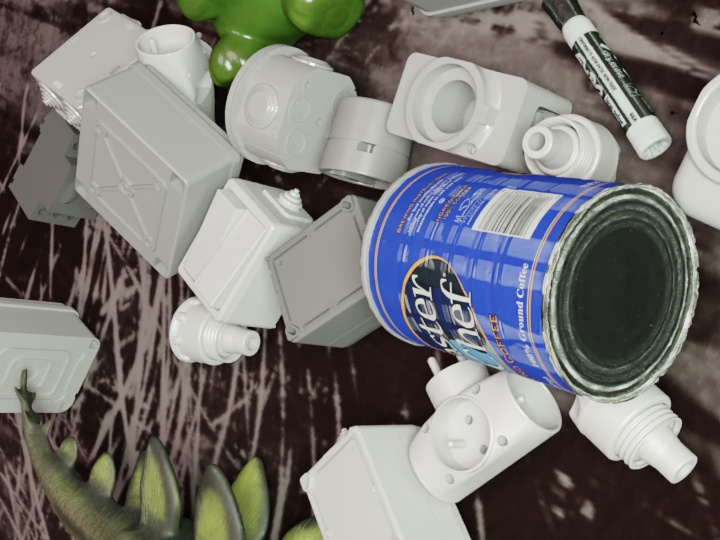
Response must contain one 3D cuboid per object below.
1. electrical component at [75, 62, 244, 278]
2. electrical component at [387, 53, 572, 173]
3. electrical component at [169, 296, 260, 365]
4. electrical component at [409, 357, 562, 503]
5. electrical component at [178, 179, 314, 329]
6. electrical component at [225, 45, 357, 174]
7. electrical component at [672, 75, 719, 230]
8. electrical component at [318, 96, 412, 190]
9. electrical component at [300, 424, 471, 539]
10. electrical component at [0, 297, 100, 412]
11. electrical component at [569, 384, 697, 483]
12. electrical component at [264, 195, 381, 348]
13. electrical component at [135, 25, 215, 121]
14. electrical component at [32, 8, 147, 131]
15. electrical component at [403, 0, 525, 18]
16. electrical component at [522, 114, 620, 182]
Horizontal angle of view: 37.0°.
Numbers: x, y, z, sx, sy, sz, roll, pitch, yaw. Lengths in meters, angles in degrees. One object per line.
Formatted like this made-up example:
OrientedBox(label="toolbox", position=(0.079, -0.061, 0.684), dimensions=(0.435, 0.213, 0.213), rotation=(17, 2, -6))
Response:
OrientedBox(label="electrical component", position=(-0.144, -0.069, 0.756), dimensions=(0.109, 0.056, 0.108), rotation=(42, 141, 16))
OrientedBox(label="electrical component", position=(0.065, -0.090, 0.620), dimensions=(0.089, 0.056, 0.050), rotation=(24, 99, 41))
OrientedBox(label="electrical component", position=(-0.098, 0.046, 0.751), dimensions=(0.062, 0.048, 0.048), rotation=(10, 90, 35))
OrientedBox(label="electrical component", position=(0.062, 0.077, 0.603), dimensions=(0.077, 0.044, 0.079), rotation=(-42, 57, 28))
OrientedBox(label="electrical component", position=(-0.072, -0.016, 0.726), dimensions=(0.061, 0.061, 0.096), rotation=(47, 113, 36))
OrientedBox(label="electrical component", position=(-0.044, -0.103, 0.705), dimensions=(0.051, 0.080, 0.080), rotation=(26, 100, 36))
OrientedBox(label="electrical component", position=(0.191, -0.061, 0.501), dimensions=(0.054, 0.059, 0.095), rotation=(33, 105, 40))
OrientedBox(label="electrical component", position=(0.006, -0.079, 0.673), dimensions=(0.055, 0.055, 0.047), rotation=(11, 87, 42))
OrientedBox(label="electrical component", position=(0.014, 0.133, 0.623), dimensions=(0.061, 0.061, 0.096), rotation=(-49, 51, 35))
OrientedBox(label="electrical component", position=(-0.278, 0.067, 0.860), dimensions=(0.057, 0.113, 0.078), rotation=(40, 109, 35))
OrientedBox(label="electrical component", position=(0.139, 0.078, 0.535), dimensions=(0.062, 0.043, 0.043), rotation=(46, 113, 36))
OrientedBox(label="electrical component", position=(0.000, 0.000, 0.659), dimensions=(0.096, 0.061, 0.061), rotation=(-34, 62, 32))
OrientedBox(label="electrical component", position=(-0.130, -0.147, 0.799), dimensions=(0.043, 0.077, 0.079), rotation=(5, 43, 14))
OrientedBox(label="electrical component", position=(-0.197, -0.152, 0.842), dimensions=(0.100, 0.048, 0.100), rotation=(-44, 50, -12))
OrientedBox(label="electrical component", position=(0.062, -0.215, 0.643), dimensions=(0.078, 0.057, 0.113), rotation=(-1, 82, 42))
OrientedBox(label="electrical component", position=(0.109, -0.062, 0.572), dimensions=(0.043, 0.062, 0.043), rotation=(-6, 81, 37))
